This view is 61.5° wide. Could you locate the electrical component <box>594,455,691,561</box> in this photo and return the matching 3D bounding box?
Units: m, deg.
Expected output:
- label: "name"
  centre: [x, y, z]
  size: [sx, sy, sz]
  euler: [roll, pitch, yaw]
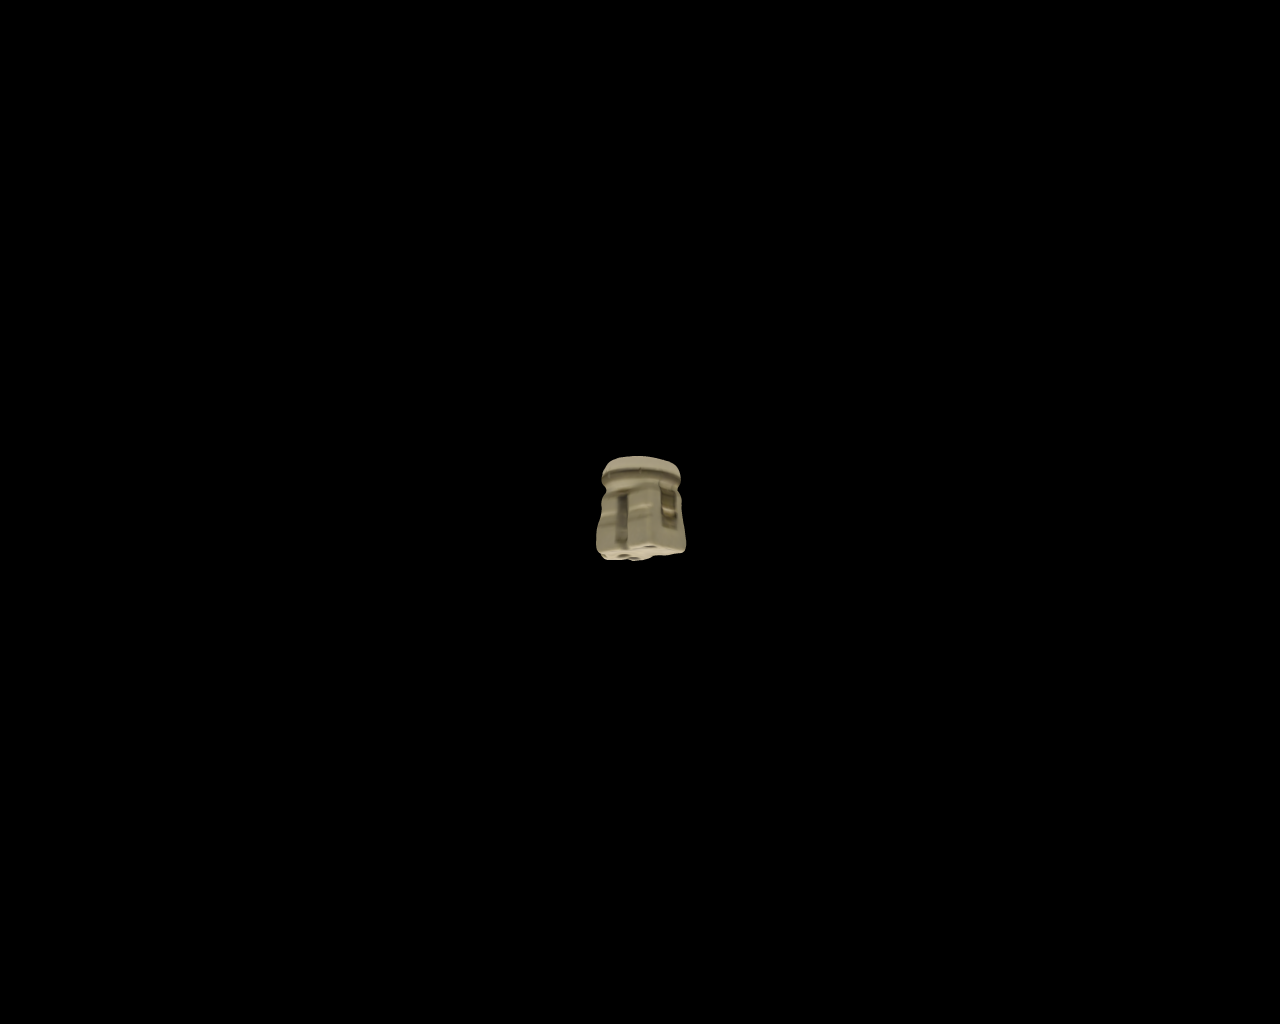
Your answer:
- label: "electrical component"
  centre: [0.001, -0.003, 0.650]
  size: [0.066, 0.055, 0.048]
  euler: [-11, -17, 37]
